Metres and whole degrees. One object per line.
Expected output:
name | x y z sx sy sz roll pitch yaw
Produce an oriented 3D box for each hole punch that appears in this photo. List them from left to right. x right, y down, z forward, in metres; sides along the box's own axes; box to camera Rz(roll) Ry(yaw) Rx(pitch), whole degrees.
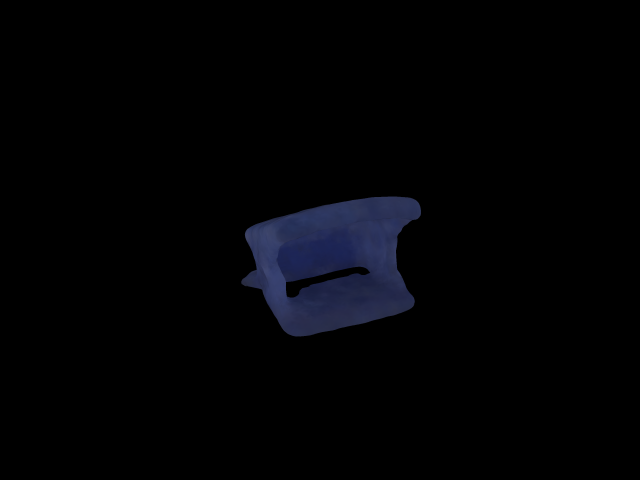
hole punch | 0.004 0.001 0.400 0.109 0.091 0.100 -11 29 -20
